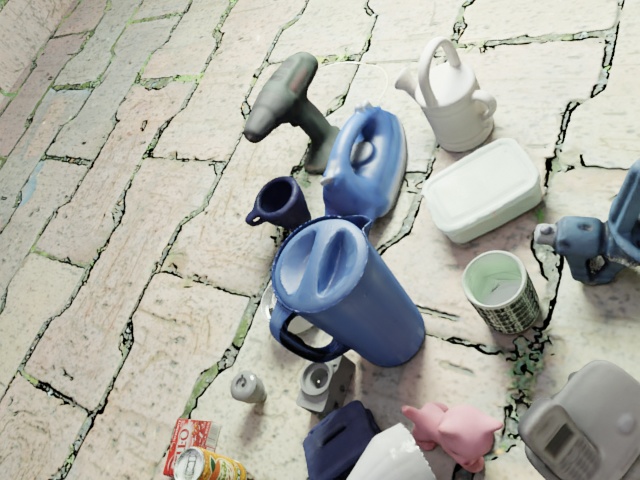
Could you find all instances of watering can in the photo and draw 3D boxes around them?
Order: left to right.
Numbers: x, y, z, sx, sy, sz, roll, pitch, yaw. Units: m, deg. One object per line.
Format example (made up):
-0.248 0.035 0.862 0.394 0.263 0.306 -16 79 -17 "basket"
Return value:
0.198 -0.239 0.924 0.172 0.195 0.101 -1 60 32 "watering can"

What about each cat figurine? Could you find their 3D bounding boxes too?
0.157 0.227 0.687 0.127 0.118 0.067 12 67 38 "cat figurine"

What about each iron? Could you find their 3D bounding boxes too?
0.070 -0.154 0.986 0.118 0.142 0.258 3 62 34 "iron"

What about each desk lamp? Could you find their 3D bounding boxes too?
0.063 0.312 0.624 0.203 0.214 0.117 -38 47 5 "desk lamp"

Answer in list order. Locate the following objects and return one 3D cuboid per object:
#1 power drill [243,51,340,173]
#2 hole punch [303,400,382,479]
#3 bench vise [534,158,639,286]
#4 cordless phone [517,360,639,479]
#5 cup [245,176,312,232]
-0.039 -0.221 1.056 0.075 0.209 0.230 1 61 33 "power drill"
0.028 0.273 0.758 0.108 0.091 0.100 -39 47 4 "hole punch"
0.354 -0.015 0.654 0.207 0.220 0.121 -20 51 20 "bench vise"
0.273 0.185 0.594 0.093 0.186 0.148 32 80 42 "cordless phone"
-0.068 -0.047 1.035 0.117 0.095 0.091 -35 47 8 "cup"
